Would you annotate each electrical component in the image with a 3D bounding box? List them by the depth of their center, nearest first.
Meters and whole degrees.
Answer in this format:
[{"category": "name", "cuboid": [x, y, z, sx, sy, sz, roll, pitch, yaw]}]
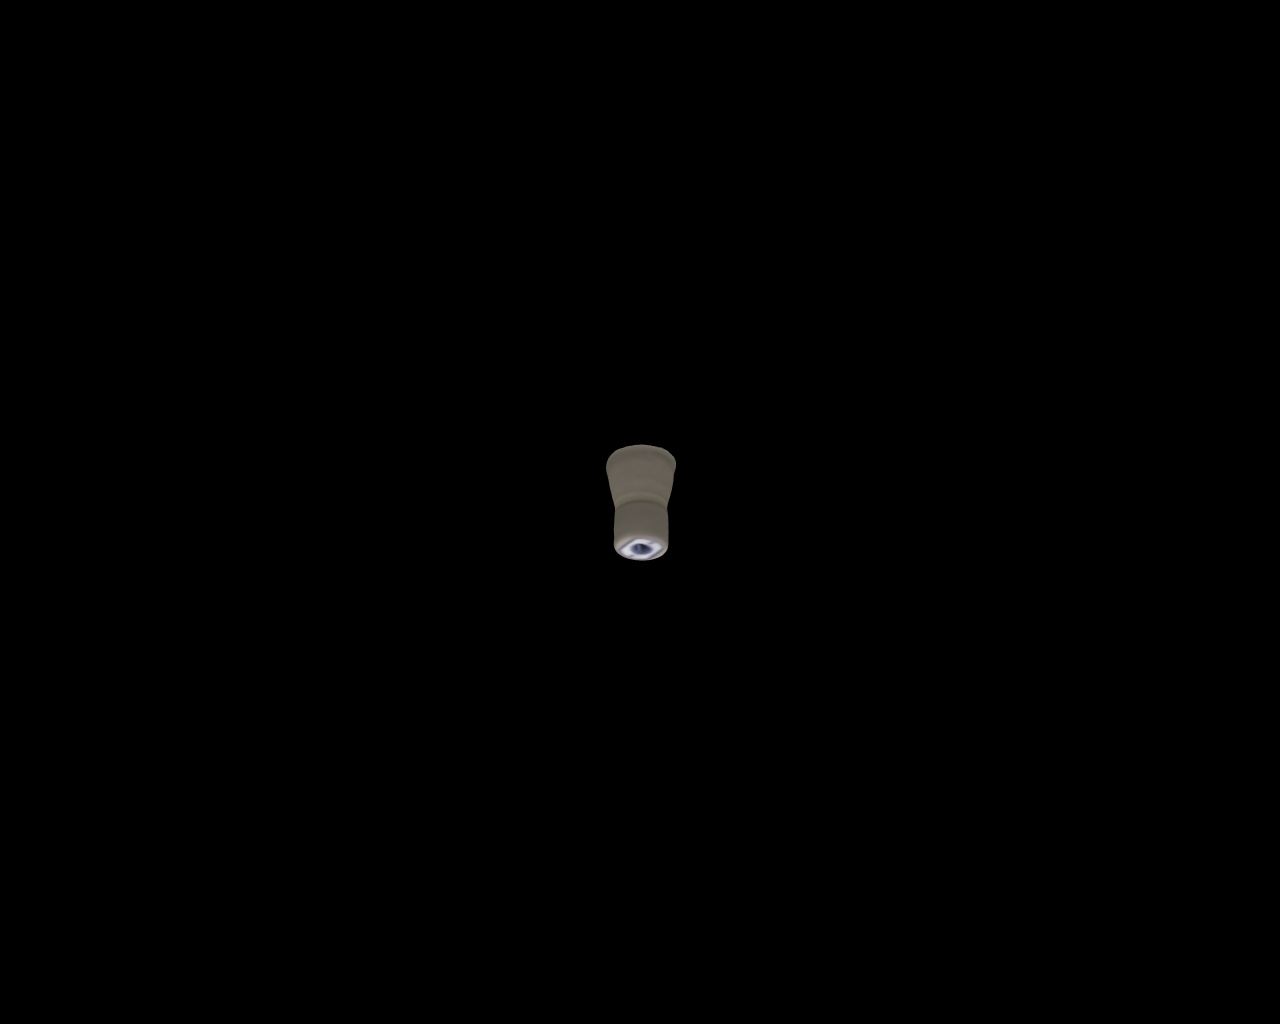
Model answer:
[{"category": "electrical component", "cuboid": [0.001, -0.003, 0.650, 0.044, 0.065, 0.044, 0, -31, 0]}]
